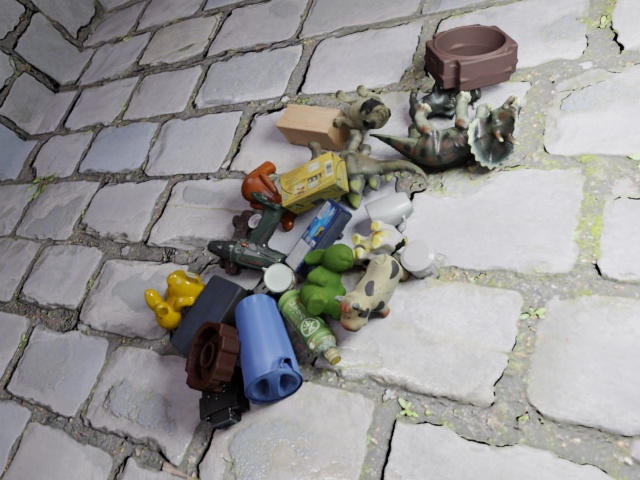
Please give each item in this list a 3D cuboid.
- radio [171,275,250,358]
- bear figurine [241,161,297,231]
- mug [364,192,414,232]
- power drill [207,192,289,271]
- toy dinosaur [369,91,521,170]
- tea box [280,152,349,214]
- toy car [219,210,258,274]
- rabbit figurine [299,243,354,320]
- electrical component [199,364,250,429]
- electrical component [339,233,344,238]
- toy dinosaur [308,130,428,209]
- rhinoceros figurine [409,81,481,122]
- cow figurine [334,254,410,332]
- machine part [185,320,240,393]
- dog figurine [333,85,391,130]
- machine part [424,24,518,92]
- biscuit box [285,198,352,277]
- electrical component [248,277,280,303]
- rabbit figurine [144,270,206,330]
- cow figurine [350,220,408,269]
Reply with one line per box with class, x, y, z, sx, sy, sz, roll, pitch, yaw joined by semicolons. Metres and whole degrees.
radio;-0.289;0.214;1.437;0.131;0.073;0.229;21;73;41
bear figurine;-0.123;-0.124;1.530;0.196;0.120;0.132;29;34;16
mug;0.176;-0.063;1.305;0.107;0.080;0.110;-29;53;6
power drill;-0.182;-0.023;1.443;0.232;0.086;0.207;23;93;17
toy dinosaur;0.306;-0.239;1.310;0.405;0.131;0.192;-16;59;35
tea box;-0.017;-0.144;1.381;0.170;0.068;0.098;-20;61;32
toy car;-0.234;0.002;1.549;0.089;0.053;0.202;1;61;30
rabbit figurine;0.029;0.082;1.273;0.170;0.121;0.159;-65;26;15
electrical component;-0.232;0.384;1.301;0.115;0.058;0.134;-29;49;18
electrical component;0.017;-0.011;1.412;0.094;0.021;0.063;23;76;39
toy dinosaur;0.081;-0.182;1.431;0.472;0.105;0.198;-6;66;41
rhinoceros figurine;0.322;-0.363;1.402;0.190;0.073;0.112;-14;54;26
cow figurine;0.111;0.118;1.198;0.086;0.127;0.195;21;72;43
machine part;-0.256;0.278;1.279;0.179;0.056;0.179;-33;44;40
dog figurine;0.148;-0.339;1.442;0.172;0.121;0.191;-22;32;-28
machine part;0.382;-0.469;1.368;0.201;0.087;0.201;-13;43;-4
biscuit box;-0.003;-0.004;1.363;0.059;0.062;0.202;41;99;37
electrical component;-0.125;0.124;1.401;0.119;0.047;0.075;-42;49;3
rabbit figurine;-0.404;0.178;1.500;0.122;0.162;0.173;38;104;30
cow figurine;0.127;0.021;1.276;0.167;0.098;0.068;-38;48;49
